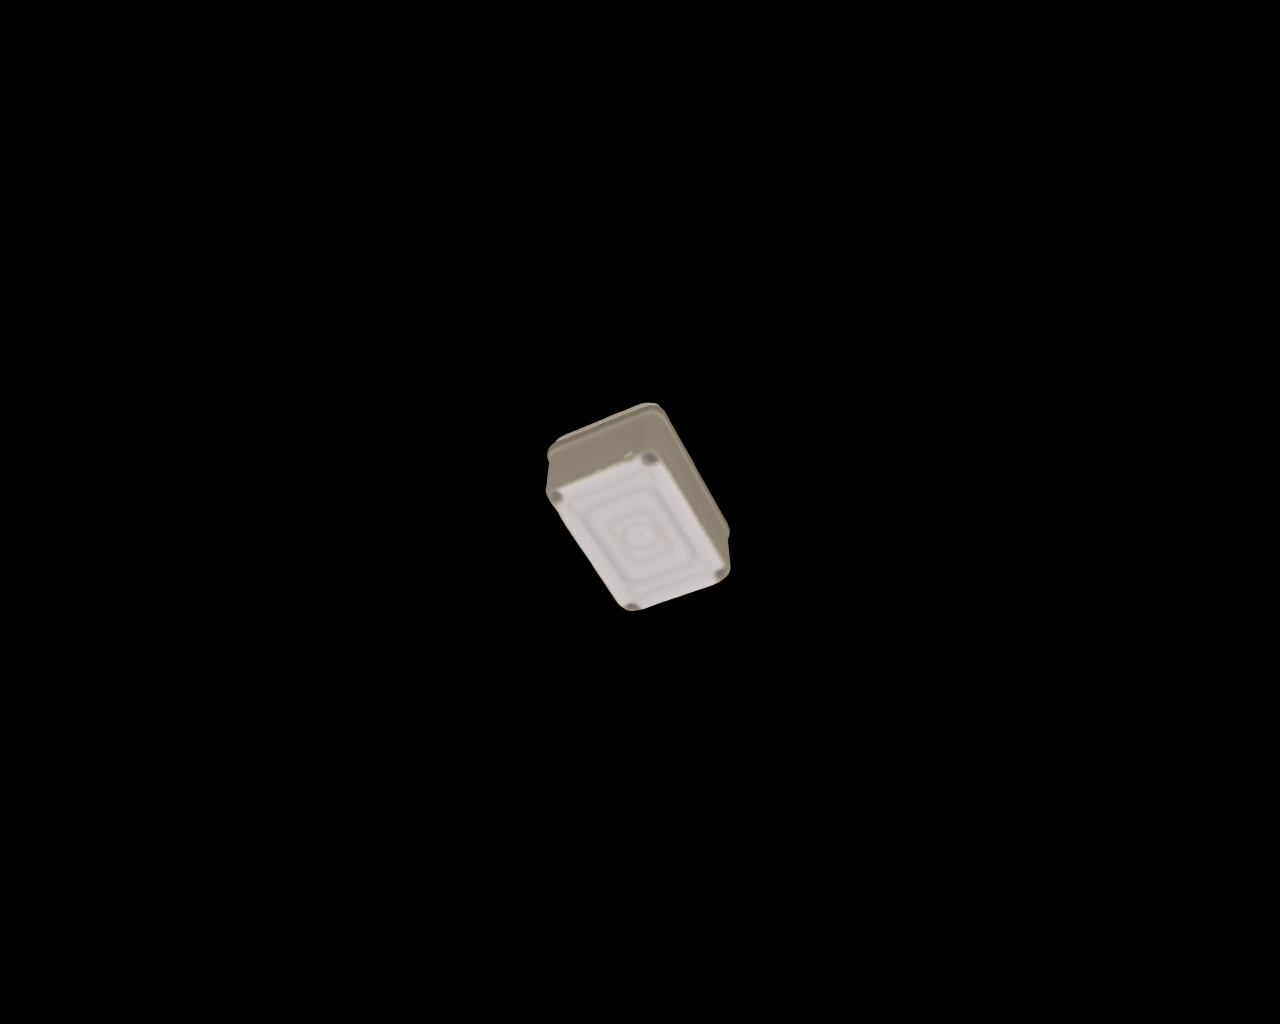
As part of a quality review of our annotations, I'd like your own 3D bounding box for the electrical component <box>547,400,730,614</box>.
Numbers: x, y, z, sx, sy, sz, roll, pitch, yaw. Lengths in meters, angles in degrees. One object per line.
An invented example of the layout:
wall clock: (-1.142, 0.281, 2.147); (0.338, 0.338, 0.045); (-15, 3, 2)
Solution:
electrical component: (0.001, -0.003, 0.650); (0.078, 0.113, 0.057); (-21, 36, 16)
